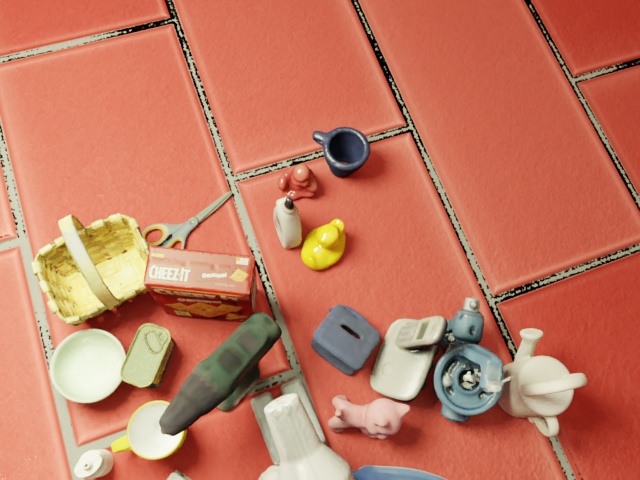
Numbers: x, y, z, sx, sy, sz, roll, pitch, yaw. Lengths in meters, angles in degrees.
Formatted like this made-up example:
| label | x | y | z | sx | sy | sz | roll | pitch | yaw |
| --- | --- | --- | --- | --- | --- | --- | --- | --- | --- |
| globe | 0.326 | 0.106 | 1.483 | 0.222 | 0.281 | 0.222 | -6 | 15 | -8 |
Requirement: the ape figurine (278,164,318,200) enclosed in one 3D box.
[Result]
| label | x | y | z | sx | sy | sz | roll | pitch | yaw |
| --- | --- | --- | --- | --- | --- | --- | --- | --- | --- |
| ape figurine | -0.039 | -0.118 | 1.107 | 0.078 | 0.092 | 0.076 | 28 | 71 | 4 |

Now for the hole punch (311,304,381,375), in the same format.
| label | x | y | z | sx | sy | sz | roll | pitch | yaw |
| --- | --- | --- | --- | --- | --- | --- | --- | --- | --- |
| hole punch | 0.046 | 0.172 | 1.021 | 0.108 | 0.091 | 0.101 | 35 | 72 | 6 |

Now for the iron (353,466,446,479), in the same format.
| label | x | y | z | sx | sy | sz | roll | pitch | yaw |
| --- | --- | --- | --- | --- | --- | --- | --- | --- | --- |
| iron | 0.163 | 0.432 | 0.921 | 0.258 | 0.141 | 0.118 | 3 | 71 | -4 |

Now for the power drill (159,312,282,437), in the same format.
| label | x | y | z | sx | sy | sz | roll | pitch | yaw |
| --- | --- | --- | --- | --- | --- | --- | --- | --- | --- |
| power drill | -0.154 | 0.221 | 0.923 | 0.075 | 0.208 | 0.230 | 39 | 73 | 8 |

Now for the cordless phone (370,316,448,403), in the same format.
| label | x | y | z | sx | sy | sz | roll | pitch | yaw |
| --- | --- | --- | --- | --- | --- | --- | --- | --- | --- |
| cordless phone | 0.157 | 0.198 | 0.974 | 0.094 | 0.185 | 0.148 | 21 | 71 | 2 |

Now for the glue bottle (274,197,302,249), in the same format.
| label | x | y | z | sx | sy | sz | roll | pitch | yaw |
| --- | --- | --- | --- | --- | --- | --- | --- | --- | --- |
| glue bottle | -0.059 | -0.043 | 1.038 | 0.037 | 0.173 | 0.078 | -21 | 75 | -12 |

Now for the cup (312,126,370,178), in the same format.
| label | x | y | z | sx | sy | sz | roll | pitch | yaw |
| --- | --- | --- | --- | --- | --- | --- | --- | --- | --- |
| cup | 0.035 | -0.168 | 1.130 | 0.117 | 0.095 | 0.092 | 25 | 71 | 3 |

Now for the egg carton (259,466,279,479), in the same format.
| label | x | y | z | sx | sy | sz | roll | pitch | yaw |
| --- | --- | --- | --- | --- | --- | --- | --- | --- | --- |
| egg carton | -0.055 | 0.451 | 0.930 | 0.150 | 0.069 | 0.107 | 41 | 73 | 8 |

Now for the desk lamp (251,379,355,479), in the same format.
| label | x | y | z | sx | sy | sz | roll | pitch | yaw |
| --- | --- | --- | --- | --- | --- | --- | --- | --- | --- |
| desk lamp | -0.036 | 0.324 | 0.898 | 0.118 | 0.213 | 0.203 | -22 | 75 | -12 |

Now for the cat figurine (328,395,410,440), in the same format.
| label | x | y | z | sx | sy | sz | roll | pitch | yaw |
| --- | --- | --- | --- | --- | --- | --- | --- | --- | --- |
| cat figurine | 0.083 | 0.299 | 0.969 | 0.128 | 0.117 | 0.067 | 8 | 71 | -3 |

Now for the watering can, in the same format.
| label | x | y | z | sx | sy | sz | roll | pitch | yaw |
| --- | --- | --- | --- | --- | --- | --- | --- | --- | --- |
| watering can | 0.373 | 0.242 | 0.976 | 0.101 | 0.194 | 0.173 | -29 | 77 | -14 |

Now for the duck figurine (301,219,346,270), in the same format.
| label | x | y | z | sx | sy | sz | roll | pitch | yaw |
| --- | --- | --- | --- | --- | --- | --- | --- | --- | --- |
| duck figurine | 0.010 | 0.004 | 1.075 | 0.077 | 0.086 | 0.105 | 38 | 72 | 7 |

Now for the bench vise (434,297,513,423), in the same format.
| label | x | y | z | sx | sy | sz | roll | pitch | yaw |
| --- | --- | --- | --- | --- | --- | --- | --- | --- | --- |
| bench vise | 0.248 | 0.197 | 0.965 | 0.121 | 0.219 | 0.207 | -8 | 73 | -8 |
